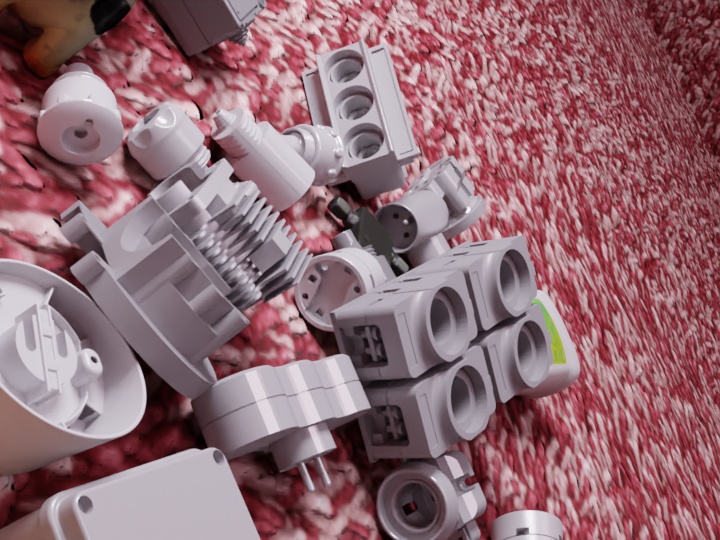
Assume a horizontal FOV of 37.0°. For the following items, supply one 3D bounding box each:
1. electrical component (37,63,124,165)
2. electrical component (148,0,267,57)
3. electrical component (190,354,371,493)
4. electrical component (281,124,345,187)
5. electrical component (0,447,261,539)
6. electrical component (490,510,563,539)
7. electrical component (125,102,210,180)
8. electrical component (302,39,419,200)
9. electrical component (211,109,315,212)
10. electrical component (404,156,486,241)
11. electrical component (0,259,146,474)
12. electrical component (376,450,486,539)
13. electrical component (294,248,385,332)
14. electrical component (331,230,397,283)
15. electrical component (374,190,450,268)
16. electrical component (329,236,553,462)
[{"bbox_3d":[-0.164,-0.095,0.627,0.048,0.048,0.062,34,29,-41],"label":"electrical component"},{"bbox_3d":[-0.119,-0.205,0.802,0.096,0.061,0.061,59,25,-20],"label":"electrical component"},{"bbox_3d":[-0.038,0.097,0.642,0.138,0.052,0.073,0,64,-61],"label":"electrical component"},{"bbox_3d":[-0.046,-0.091,0.828,0.062,0.048,0.048,7,57,-50],"label":"electrical component"},{"bbox_3d":[-0.101,0.132,0.491,0.113,0.057,0.078,-7,69,-62],"label":"electrical component"},{"bbox_3d":[0.127,0.215,0.811,0.055,0.055,0.047,39,37,-36],"label":"electrical component"},{"bbox_3d":[-0.116,-0.073,0.687,0.062,0.043,0.043,49,28,-24],"label":"electrical component"},{"bbox_3d":[0.002,-0.127,0.921,0.063,0.079,0.121,59,15,-59],"label":"electrical component"},{"bbox_3d":[-0.075,-0.084,0.769,0.081,0.043,0.043,45,30,-27],"label":"electrical component"},{"bbox_3d":[0.080,-0.065,1.007,0.057,0.058,0.078,51,28,-12],"label":"electrical component"},{"bbox_3d":[-0.150,0.042,0.488,0.099,0.064,0.099,41,32,-33],"label":"electrical component"},{"bbox_3d":[0.046,0.155,0.726,0.057,0.058,0.078,0,63,-63],"label":"electrical component"},{"bbox_3d":[-0.013,0.012,0.770,0.055,0.055,0.047,60,23,1],"label":"electrical component"},{"bbox_3d":[0.000,0.000,0.816,0.062,0.043,0.043,61,26,5],"label":"electrical component"},{"bbox_3d":[0.053,-0.027,0.933,0.079,0.044,0.077,61,27,1],"label":"electrical component"},{"bbox_3d":[0.069,0.049,0.764,0.186,0.060,0.105,-26,104,-51],"label":"electrical component"}]
